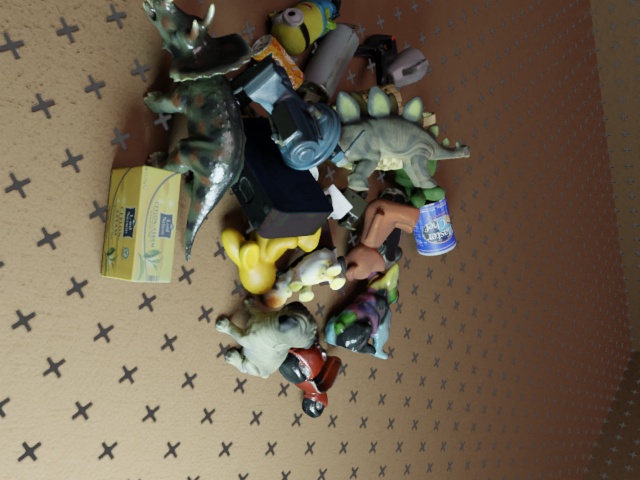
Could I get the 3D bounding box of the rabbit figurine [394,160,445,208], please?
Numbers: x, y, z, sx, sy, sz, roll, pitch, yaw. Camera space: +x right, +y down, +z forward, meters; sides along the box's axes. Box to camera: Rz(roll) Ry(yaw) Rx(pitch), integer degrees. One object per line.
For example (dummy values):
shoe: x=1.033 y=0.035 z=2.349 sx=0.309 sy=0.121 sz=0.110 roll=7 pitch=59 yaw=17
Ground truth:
rabbit figurine: x=0.244 y=-0.154 z=1.319 sx=0.121 sy=0.159 sz=0.170 roll=-25 pitch=146 yaw=-1

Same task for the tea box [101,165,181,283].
tea box: x=-0.271 y=-0.023 z=0.813 sx=0.068 sy=0.098 sz=0.169 roll=9 pitch=84 yaw=-47

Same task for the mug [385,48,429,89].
mug: x=0.203 y=-0.405 z=1.296 sx=0.107 sy=0.110 sz=0.080 roll=-37 pitch=121 yaw=-24

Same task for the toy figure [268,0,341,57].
toy figure: x=-0.024 y=-0.430 z=1.068 sx=0.180 sy=0.082 sz=0.089 roll=-44 pitch=120 yaw=-39

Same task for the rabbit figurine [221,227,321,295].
rabbit figurine: x=-0.098 y=0.020 z=0.991 sx=0.162 sy=0.122 sz=0.173 roll=17 pitch=99 yaw=-53

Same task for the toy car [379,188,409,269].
toy car: x=0.168 y=-0.029 z=1.309 sx=0.073 sy=0.056 sz=0.201 roll=19 pitch=77 yaw=-40

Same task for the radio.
radio: x=-0.089 y=-0.110 z=0.930 sx=0.131 sy=0.073 sz=0.230 roll=-9 pitch=57 yaw=-43

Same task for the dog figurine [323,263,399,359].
dog figurine: x=0.107 y=0.144 z=1.209 sx=0.191 sy=0.109 sz=0.219 roll=26 pitch=74 yaw=-46

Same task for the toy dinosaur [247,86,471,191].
toy dinosaur: x=0.093 y=-0.197 z=1.066 sx=0.471 sy=0.105 sz=0.198 roll=-2 pitch=96 yaw=-16

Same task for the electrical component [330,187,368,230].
electrical component: x=0.068 y=-0.071 z=1.212 sx=0.078 sy=0.045 sz=0.102 roll=29 pitch=65 yaw=-14

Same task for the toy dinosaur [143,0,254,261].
toy dinosaur: x=-0.176 y=-0.165 z=0.840 sx=0.131 sy=0.192 sz=0.404 roll=-18 pitch=104 yaw=-42

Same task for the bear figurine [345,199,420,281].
bear figurine: x=0.133 y=0.010 z=1.198 sx=0.120 sy=0.132 sz=0.196 roll=72 pitch=36 yaw=-77

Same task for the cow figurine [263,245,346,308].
cow figurine: x=-0.039 y=0.067 z=1.057 sx=0.068 sy=0.167 sz=0.098 roll=62 pitch=9 yaw=-45

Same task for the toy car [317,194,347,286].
toy car: x=-0.002 y=-0.003 z=1.111 sx=0.089 sy=0.053 sz=0.202 roll=-14 pitch=108 yaw=-2

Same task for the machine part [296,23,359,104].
machine part: x=0.016 y=-0.364 z=1.116 sx=0.079 sy=0.079 sz=0.243 roll=42 pitch=62 yaw=-39

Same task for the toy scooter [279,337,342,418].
toy scooter: x=-0.009 y=0.266 z=1.121 sx=0.135 sy=0.075 sz=0.183 roll=-46 pitch=126 yaw=-35

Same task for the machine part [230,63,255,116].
machine part: x=-0.145 y=-0.275 z=0.979 sx=0.139 sy=0.039 sz=0.084 roll=-48 pitch=119 yaw=-32

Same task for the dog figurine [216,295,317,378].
dog figurine: x=-0.074 y=0.190 z=0.965 sx=0.121 sy=0.191 sz=0.172 roll=-49 pitch=126 yaw=-33

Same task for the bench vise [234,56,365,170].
bench vise: x=-0.029 y=-0.198 z=0.920 sx=0.129 sy=0.224 sz=0.240 roll=-45 pitch=144 yaw=14
